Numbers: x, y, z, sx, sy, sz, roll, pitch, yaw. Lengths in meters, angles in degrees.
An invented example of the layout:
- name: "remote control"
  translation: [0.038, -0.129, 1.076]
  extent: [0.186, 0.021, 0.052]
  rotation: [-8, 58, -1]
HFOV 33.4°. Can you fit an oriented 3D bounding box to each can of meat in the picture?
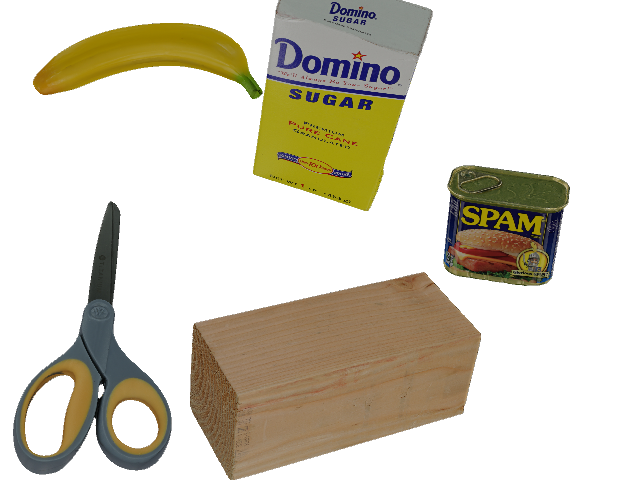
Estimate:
- name: "can of meat"
  translation: [0.159, -0.012, 0.930]
  extent: [0.102, 0.084, 0.057]
  rotation: [9, 33, 11]

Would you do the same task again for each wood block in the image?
- name: "wood block"
  translation: [0.010, 0.103, 0.841]
  extent: [0.205, 0.090, 0.091]
  rotation: [-11, 37, -25]

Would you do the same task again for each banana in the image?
- name: "banana"
  translation: [-0.150, -0.160, 0.936]
  extent: [0.197, 0.069, 0.037]
  rotation: [-1, -33, -4]

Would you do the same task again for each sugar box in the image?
- name: "sugar box"
  translation: [0.009, -0.094, 0.714]
  extent: [0.093, 0.048, 0.176]
  rotation: [17, -29, 3]

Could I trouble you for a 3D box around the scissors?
- name: "scissors"
  translation: [-0.119, 0.059, 0.648]
  extent: [0.096, 0.201, 0.016]
  rotation: [20, -43, -1]
